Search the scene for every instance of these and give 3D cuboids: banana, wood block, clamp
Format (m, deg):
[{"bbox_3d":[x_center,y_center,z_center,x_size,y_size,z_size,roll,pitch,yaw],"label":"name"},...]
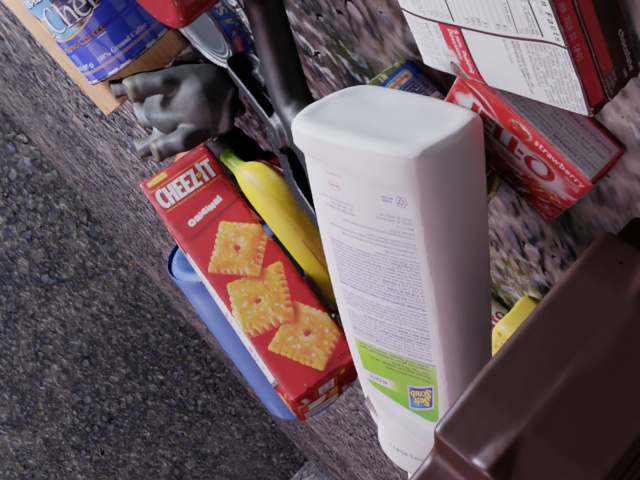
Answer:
[{"bbox_3d":[-0.004,0.004,0.839,0.197,0.037,0.070,52,-178,-24],"label":"banana"},{"bbox_3d":[-0.227,-0.223,0.973,0.206,0.090,0.090,49,167,-13],"label":"wood block"},{"bbox_3d":[-0.017,-0.083,0.702,0.171,0.039,0.120,60,168,17],"label":"clamp"}]

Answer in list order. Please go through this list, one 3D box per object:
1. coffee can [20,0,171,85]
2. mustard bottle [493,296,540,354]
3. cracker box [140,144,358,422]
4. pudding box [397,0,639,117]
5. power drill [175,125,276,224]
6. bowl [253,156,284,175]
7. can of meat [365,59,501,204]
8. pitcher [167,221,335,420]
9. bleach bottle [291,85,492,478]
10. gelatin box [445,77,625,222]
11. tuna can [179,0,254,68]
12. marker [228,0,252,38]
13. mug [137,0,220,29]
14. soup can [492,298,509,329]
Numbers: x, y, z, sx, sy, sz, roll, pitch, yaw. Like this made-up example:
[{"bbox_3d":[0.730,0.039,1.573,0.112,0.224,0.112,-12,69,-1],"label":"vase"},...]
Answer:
[{"bbox_3d":[-0.194,-0.213,0.869,0.140,0.102,0.103,51,167,-23],"label":"coffee can"},{"bbox_3d":[0.204,0.118,0.717,0.192,0.058,0.096,38,166,32],"label":"mustard bottle"},{"bbox_3d":[-0.052,0.041,0.896,0.214,0.072,0.164,54,173,13],"label":"cracker box"},{"bbox_3d":[0.077,-0.109,0.466,0.114,0.039,0.090,28,155,48],"label":"pudding box"},{"bbox_3d":[-0.073,-0.056,1.038,0.184,0.057,0.188,46,170,-31],"label":"power drill"},{"bbox_3d":[0.017,-0.023,0.886,0.162,0.055,0.162,43,167,12],"label":"bowl"},{"bbox_3d":[0.063,-0.052,0.649,0.084,0.057,0.102,45,168,14],"label":"can of meat"},{"bbox_3d":[-0.064,0.082,1.212,0.145,0.149,0.242,-8,126,29],"label":"pitcher"},{"bbox_3d":[0.050,0.044,0.609,0.103,0.068,0.251,21,130,40],"label":"bleach bottle"},{"bbox_3d":[0.106,-0.056,0.556,0.089,0.030,0.073,44,167,6],"label":"gelatin box"},{"bbox_3d":[-0.082,-0.171,0.795,0.086,0.033,0.086,43,167,12],"label":"tuna can"},{"bbox_3d":[-0.063,-0.181,0.736,0.020,0.020,0.121,30,160,51],"label":"marker"},{"bbox_3d":[-0.081,-0.179,0.657,0.093,0.081,0.117,42,167,15],"label":"mug"},{"bbox_3d":[0.108,0.065,0.841,0.102,0.068,0.068,41,167,20],"label":"soup can"}]
